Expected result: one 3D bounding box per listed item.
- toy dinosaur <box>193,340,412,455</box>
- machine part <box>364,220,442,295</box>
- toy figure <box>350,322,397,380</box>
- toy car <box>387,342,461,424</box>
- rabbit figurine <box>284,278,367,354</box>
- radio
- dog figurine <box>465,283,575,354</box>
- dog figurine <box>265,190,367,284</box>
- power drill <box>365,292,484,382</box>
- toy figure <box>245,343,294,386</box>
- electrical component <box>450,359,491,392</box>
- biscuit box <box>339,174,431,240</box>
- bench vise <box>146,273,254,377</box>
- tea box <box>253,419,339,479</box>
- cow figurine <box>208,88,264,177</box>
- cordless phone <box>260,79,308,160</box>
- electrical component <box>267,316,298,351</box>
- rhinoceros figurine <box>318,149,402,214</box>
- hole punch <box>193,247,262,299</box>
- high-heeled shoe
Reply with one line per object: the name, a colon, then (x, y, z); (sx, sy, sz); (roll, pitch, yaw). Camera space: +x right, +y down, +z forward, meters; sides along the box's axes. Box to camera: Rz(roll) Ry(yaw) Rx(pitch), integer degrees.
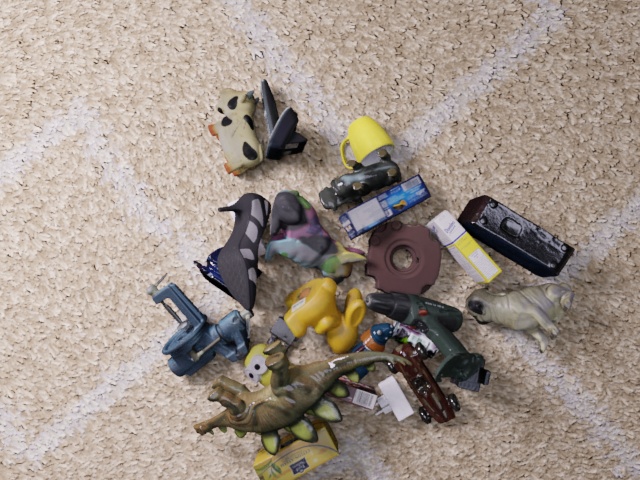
toy dinosaur: (-0.055, 0.302, 1.069); (0.471, 0.105, 0.198); (-30, 103, 15)
machine part: (0.185, 0.042, 1.194); (0.179, 0.056, 0.179); (0, 86, 0)
toy figure: (0.105, 0.234, 1.157); (0.058, 0.064, 0.154); (37, 106, 20)
toy car: (0.221, 0.309, 1.145); (0.089, 0.053, 0.202); (-30, 96, 17)
rabbit figurine: (0.025, 0.165, 1.164); (0.162, 0.122, 0.173); (-36, 106, 4)
radio: (0.416, -0.007, 1.157); (0.230, 0.131, 0.073); (31, 87, 4)
dog figurine: (0.433, 0.129, 1.169); (0.191, 0.121, 0.172); (29, 51, 20)
dog figurine: (-0.002, -0.004, 1.173); (0.219, 0.108, 0.191); (9, 98, -3)
power drill: (0.219, 0.190, 1.093); (0.232, 0.207, 0.086); (11, 114, -31)
toy figure: (-0.082, 0.296, 1.162); (0.180, 0.089, 0.082); (32, 90, -4)
electrical component: (0.318, 0.281, 1.137); (0.048, 0.119, 0.074); (13, 87, 2)
biscuit box: (0.143, -0.073, 1.178); (0.203, 0.063, 0.059); (-27, 86, -18)
bench vise: (-0.266, 0.175, 1.145); (0.224, 0.129, 0.240); (-34, 104, 16)
tea box: (-0.049, 0.450, 1.137); (0.170, 0.098, 0.068); (-27, 86, -4)
cow figurine: (-0.181, -0.254, 1.214); (0.127, 0.085, 0.195); (-22, 82, 5)
cordless phone: (-0.097, -0.278, 1.182); (0.089, 0.146, 0.184); (-15, 88, -8)
electrical component: (-0.076, 0.204, 1.198); (0.063, 0.021, 0.094); (32, 85, 3)
rhinoceros figurine: (0.087, -0.126, 1.185); (0.190, 0.112, 0.073); (-24, 73, 0)
hole punch: (-0.193, 0.069, 1.172); (0.142, 0.115, 0.092); (37, 78, 3)
high-heeled shoe: (-0.139, 0.020, 1.127); (0.086, 0.145, 0.248); (-20, 80, 40)
